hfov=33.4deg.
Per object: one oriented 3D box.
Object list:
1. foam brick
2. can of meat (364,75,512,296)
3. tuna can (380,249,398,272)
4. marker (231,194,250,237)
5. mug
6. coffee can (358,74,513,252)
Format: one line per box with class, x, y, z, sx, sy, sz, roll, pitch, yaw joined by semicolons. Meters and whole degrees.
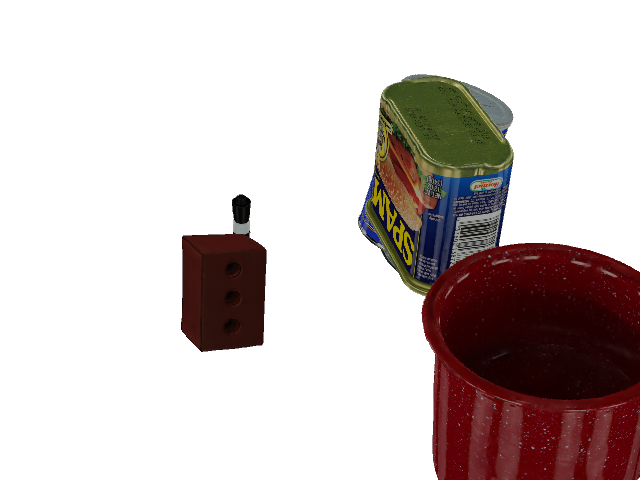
foam brick;-0.074;0.038;0.812;0.052;0.078;0.051;-4;15;-23
can of meat;0.065;-0.032;0.599;0.057;0.084;0.102;-8;38;-14
tuna can;0.109;0.006;1.225;0.086;0.086;0.033;0;35;48
marker;-0.080;0.003;1.087;0.020;0.121;0.020;2;40;-2
mug;0.096;0.062;0.407;0.117;0.081;0.093;7;37;12
coffee can;0.101;-0.064;0.958;0.102;0.140;0.103;13;28;-7
